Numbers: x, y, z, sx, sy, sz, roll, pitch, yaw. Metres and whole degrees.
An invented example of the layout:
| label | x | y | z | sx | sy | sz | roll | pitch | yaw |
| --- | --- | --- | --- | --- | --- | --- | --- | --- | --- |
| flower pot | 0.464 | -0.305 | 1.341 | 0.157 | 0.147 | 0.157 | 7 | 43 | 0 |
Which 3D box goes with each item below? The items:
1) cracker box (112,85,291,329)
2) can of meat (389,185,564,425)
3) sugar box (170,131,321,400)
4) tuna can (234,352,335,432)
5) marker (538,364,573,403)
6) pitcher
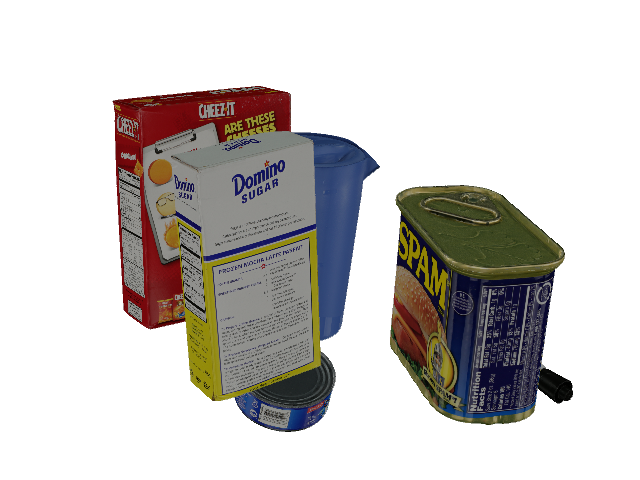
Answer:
| label | x | y | z | sx | sy | sz | roll | pitch | yaw |
| --- | --- | --- | --- | --- | --- | --- | --- | --- | --- |
| cracker box | -0.113 | -0.036 | 1.043 | 0.163 | 0.214 | 0.072 | -11 | 20 | -34 |
| can of meat | 0.071 | 0.029 | 0.522 | 0.057 | 0.084 | 0.102 | -4 | 24 | -14 |
| sugar box | -0.050 | 0.017 | 0.745 | 0.093 | 0.176 | 0.048 | -16 | 25 | -31 |
| tuna can | -0.032 | 0.124 | 0.923 | 0.086 | 0.034 | 0.086 | 8 | 36 | -6 |
| marker | 0.143 | 0.088 | 0.805 | 0.020 | 0.020 | 0.121 | 0 | 23 | -37 |
| pitcher | -0.029 | -0.003 | 1.300 | 0.149 | 0.243 | 0.144 | 17 | 25 | 28 |
